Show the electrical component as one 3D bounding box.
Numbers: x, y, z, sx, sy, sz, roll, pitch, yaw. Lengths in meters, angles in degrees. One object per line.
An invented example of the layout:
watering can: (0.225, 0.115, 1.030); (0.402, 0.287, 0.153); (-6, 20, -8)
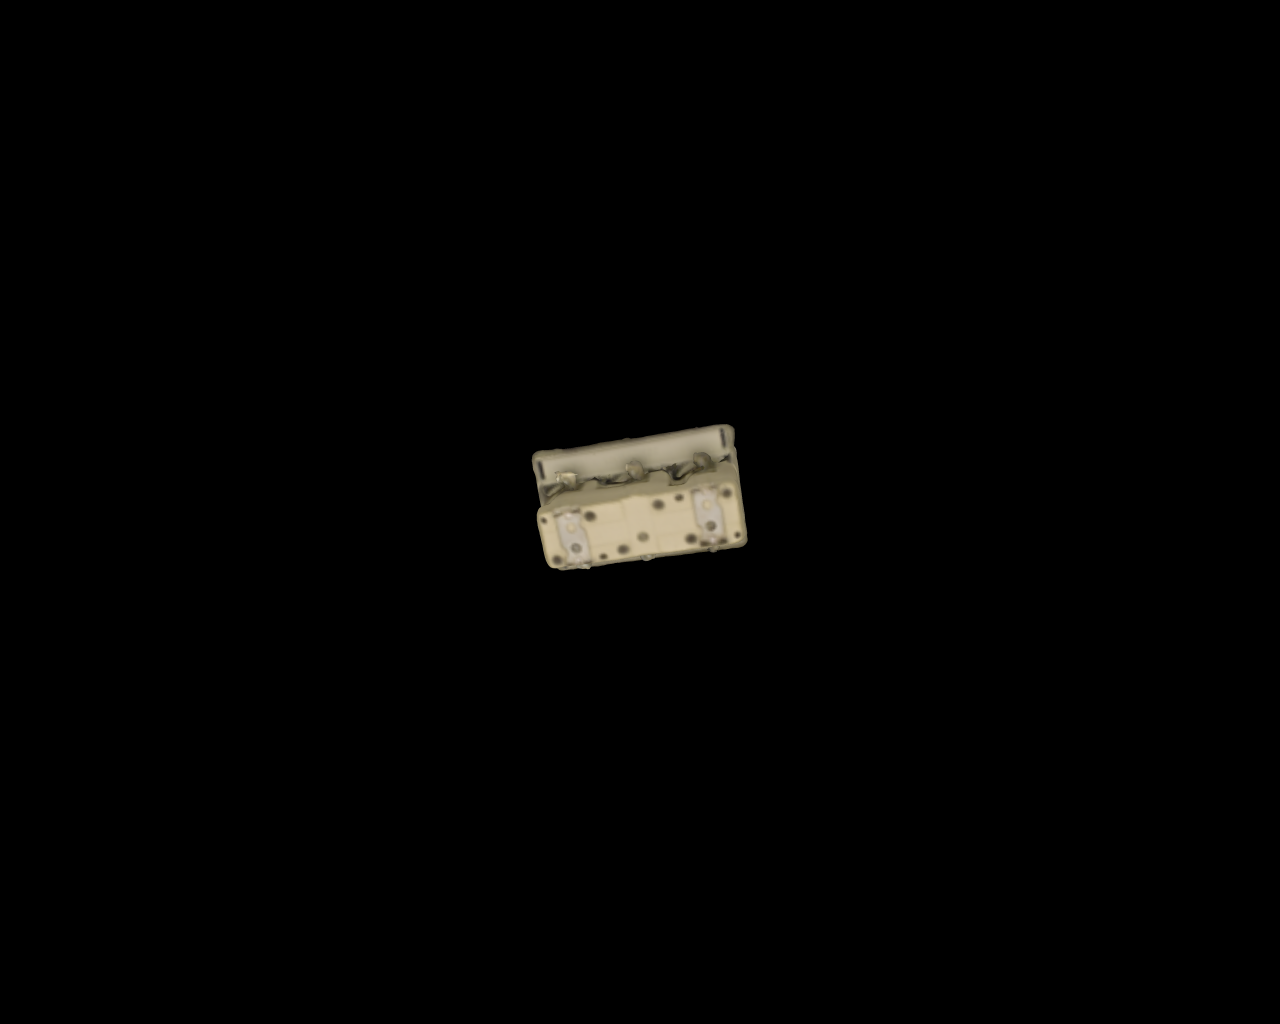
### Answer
electrical component: (0.001, -0.003, 0.650); (0.121, 0.078, 0.063); (-8, 24, 3)
